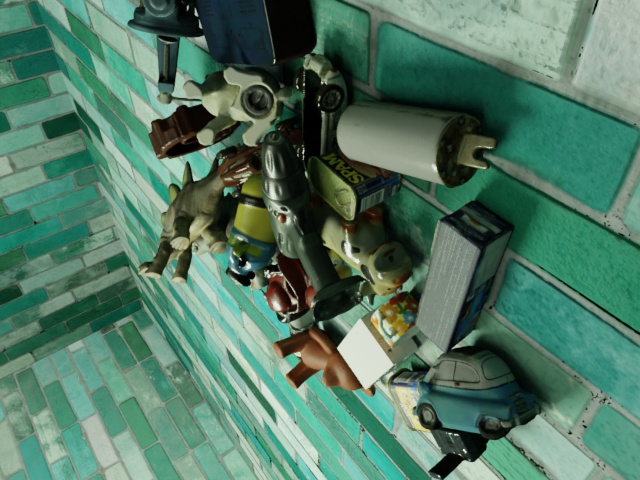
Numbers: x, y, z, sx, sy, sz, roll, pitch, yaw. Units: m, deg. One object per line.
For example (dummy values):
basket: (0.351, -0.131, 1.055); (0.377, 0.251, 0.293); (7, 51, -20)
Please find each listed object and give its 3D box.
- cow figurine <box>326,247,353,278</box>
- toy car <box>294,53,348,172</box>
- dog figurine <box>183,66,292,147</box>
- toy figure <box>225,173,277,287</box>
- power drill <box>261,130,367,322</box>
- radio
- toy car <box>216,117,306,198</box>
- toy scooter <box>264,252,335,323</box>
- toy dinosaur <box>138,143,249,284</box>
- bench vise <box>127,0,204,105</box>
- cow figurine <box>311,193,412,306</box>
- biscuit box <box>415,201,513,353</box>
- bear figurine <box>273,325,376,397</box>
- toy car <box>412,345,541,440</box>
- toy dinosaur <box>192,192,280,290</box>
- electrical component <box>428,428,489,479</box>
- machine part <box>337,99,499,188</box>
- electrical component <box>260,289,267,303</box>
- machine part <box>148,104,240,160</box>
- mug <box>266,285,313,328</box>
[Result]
cow figurine: (0.000, -0.003, 0.910); (0.167, 0.068, 0.098); (44, 143, 31)
toy car: (0.003, -0.164, 0.764); (0.074, 0.056, 0.201); (49, 150, 38)
dog figurine: (-0.121, -0.241, 0.882); (0.191, 0.172, 0.121); (-79, -9, -61)
toy figure: (-0.103, -0.019, 0.858); (0.180, 0.089, 0.082); (-63, 28, 13)
power drill: (-0.019, -0.005, 0.712); (0.207, 0.086, 0.231); (56, 165, 24)
radio: (-0.102, -0.328, 0.783); (0.230, 0.073, 0.130); (28, 138, 52)
toy car: (-0.098, -0.132, 0.892); (0.202, 0.053, 0.089); (-16, 101, 32)
toy scooter: (-0.044, 0.068, 0.891); (0.184, 0.075, 0.135); (-14, 107, 56)
toy dinosaur: (-0.245, -0.060, 1.063); (0.471, 0.105, 0.199); (-36, 50, 35)
bench vise: (-0.258, -0.357, 0.913); (0.224, 0.129, 0.240); (-119, 34, -57)
cow figurine: (0.059, 0.009, 0.788); (0.195, 0.085, 0.127); (38, 147, 46)
biscuit box: (0.168, 0.051, 0.656); (0.063, 0.059, 0.202); (42, 147, 32)
bear figurine: (0.011, 0.250, 1.057); (0.196, 0.132, 0.120); (27, 141, 59)
toy car: (0.195, 0.191, 0.697); (0.162, 0.109, 0.103); (-13, 85, 54)
toy dinosaur: (-0.135, -0.007, 1.105); (0.405, 0.131, 0.192); (-2, 113, 55)
electrical component: (0.194, 0.280, 0.759); (0.047, 0.119, 0.075); (62, 157, 0)
machine part: (0.097, -0.113, 0.612); (0.243, 0.079, 0.079); (25, 136, 50)
electrical component: (-0.101, 0.114, 1.222); (0.078, 0.045, 0.102); (50, 151, 28)
machine part: (-0.245, -0.214, 1.043); (0.179, 0.179, 0.056); (-20, 93, 64)
mug: (-0.060, 0.128, 1.126); (0.110, 0.081, 0.107); (9, 128, 60)
